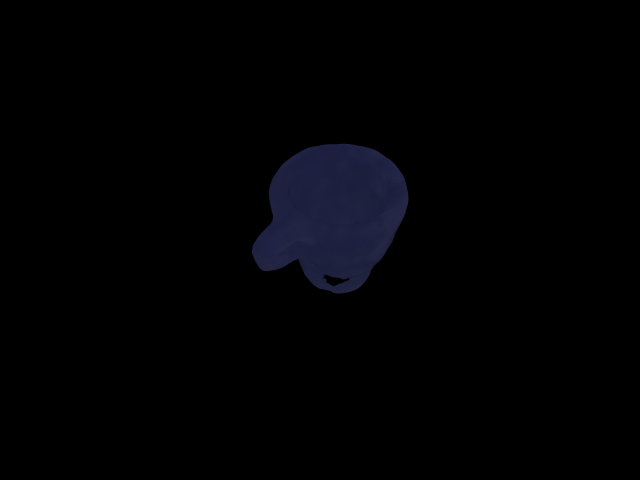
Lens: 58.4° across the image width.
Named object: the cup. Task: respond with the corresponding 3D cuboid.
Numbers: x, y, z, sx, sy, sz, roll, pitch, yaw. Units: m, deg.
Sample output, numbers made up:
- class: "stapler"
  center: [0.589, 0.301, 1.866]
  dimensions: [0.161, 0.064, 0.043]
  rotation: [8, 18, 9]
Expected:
- class: "cup"
  center: [0.004, 0.001, 0.400]
  dimensions: [0.091, 0.095, 0.118]
  rotation: [36, 58, 27]
